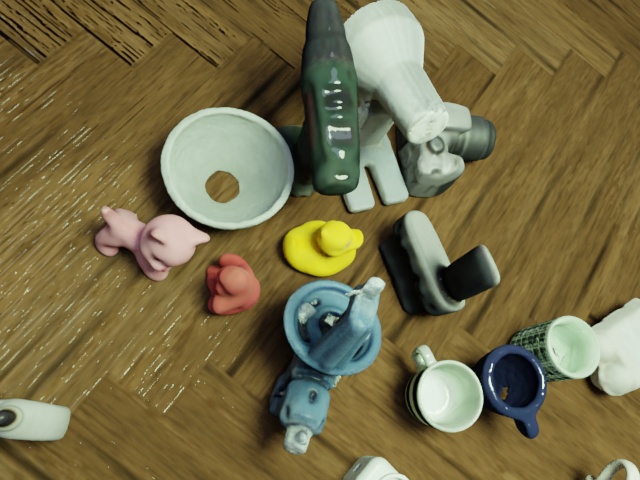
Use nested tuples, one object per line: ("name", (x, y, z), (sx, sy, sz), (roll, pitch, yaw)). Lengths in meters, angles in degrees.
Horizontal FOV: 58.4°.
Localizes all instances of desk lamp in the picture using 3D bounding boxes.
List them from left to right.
("desk lamp", (0.085, -0.172, 0.762), (0.118, 0.213, 0.203), (-15, 77, -20))

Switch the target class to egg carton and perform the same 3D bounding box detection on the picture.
("egg carton", (0.451, 0.158, 0.843), (0.150, 0.069, 0.107), (-26, 81, -23))

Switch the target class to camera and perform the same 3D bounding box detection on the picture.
("camera", (0.194, -0.144, 0.847), (0.137, 0.100, 0.143), (3, 72, -16))

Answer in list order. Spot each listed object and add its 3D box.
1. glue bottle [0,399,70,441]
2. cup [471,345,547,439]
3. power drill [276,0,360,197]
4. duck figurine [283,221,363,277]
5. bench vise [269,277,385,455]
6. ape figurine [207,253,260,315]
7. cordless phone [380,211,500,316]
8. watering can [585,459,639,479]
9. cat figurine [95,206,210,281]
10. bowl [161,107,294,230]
("glue bottle", (-0.293, 0.174, 0.556), (0.078, 0.173, 0.037), (10, 70, -13))
("cup", (0.238, 0.201, 0.750), (0.092, 0.095, 0.118), (-15, 77, -20))
("power drill", (-0.007, -0.152, 0.730), (0.076, 0.208, 0.229), (-4, 74, -18))
("duck figurine", (0.007, 0.003, 0.750), (0.105, 0.086, 0.077), (0, 72, -17))
("bench vise", (0.020, 0.130, 0.639), (0.122, 0.219, 0.207), (5, 71, -15))
("ape figurine", (-0.107, 0.053, 0.696), (0.076, 0.092, 0.078), (32, 66, -4))
("cordless phone", (0.163, 0.017, 0.739), (0.094, 0.185, 0.147), (-21, 79, -22))
("watering can", (0.372, 0.359, 0.685), (0.101, 0.193, 0.173), (-6, 74, -18))
("cat figurine", (-0.199, -0.004, 0.673), (0.128, 0.117, 0.067), (27, 67, -7))
("bowl", (-0.121, -0.083, 0.746), (0.168, 0.074, 0.167), (5, 71, -15))
